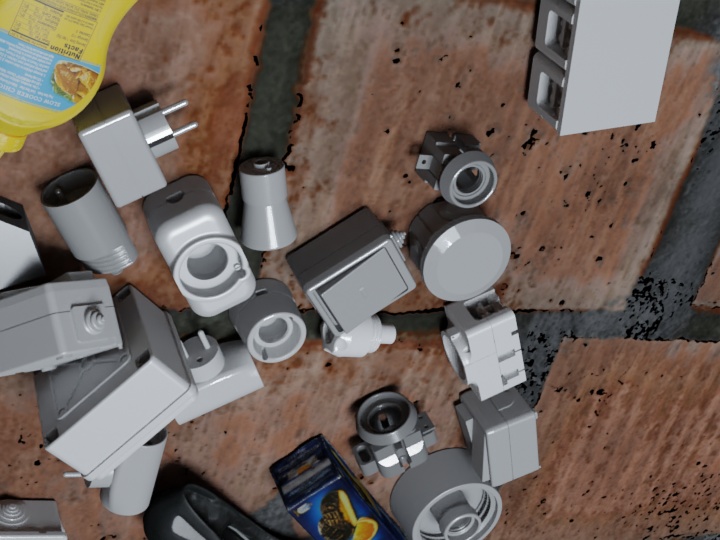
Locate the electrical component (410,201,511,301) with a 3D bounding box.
[{"bbox_3d":[0.082,-0.018,0.909,0.080,0.051,0.080,-12,126,-17],"label":"electrical component"}]

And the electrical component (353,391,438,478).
[{"bbox_3d":[0.029,0.150,0.996,0.078,0.058,0.057,-25,132,-7],"label":"electrical component"}]

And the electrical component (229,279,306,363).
[{"bbox_3d":[-0.075,0.043,0.881,0.055,0.047,0.055,-12,127,-17],"label":"electrical component"}]

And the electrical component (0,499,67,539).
[{"bbox_3d":[-0.304,0.240,0.911,0.100,0.048,0.099,8,119,-29],"label":"electrical component"}]

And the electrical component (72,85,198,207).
[{"bbox_3d":[-0.152,-0.094,0.751,0.077,0.047,0.065,-26,129,-7],"label":"electrical component"}]

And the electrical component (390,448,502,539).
[{"bbox_3d":[0.092,0.241,1.085,0.108,0.060,0.108,-12,126,-17],"label":"electrical component"}]

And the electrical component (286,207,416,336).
[{"bbox_3d":[0.000,0.000,0.877,0.096,0.061,0.061,-32,130,-1],"label":"electrical component"}]

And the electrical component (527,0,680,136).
[{"bbox_3d":[0.188,-0.190,0.832,0.089,0.061,0.150,-10,126,-18],"label":"electrical component"}]

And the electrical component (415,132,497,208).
[{"bbox_3d":[0.079,-0.081,0.861,0.066,0.055,0.048,1,121,-26],"label":"electrical component"}]

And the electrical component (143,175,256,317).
[{"bbox_3d":[-0.120,-0.015,0.813,0.054,0.059,0.095,-26,129,-6],"label":"electrical component"}]

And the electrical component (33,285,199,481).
[{"bbox_3d":[-0.188,0.084,0.818,0.109,0.108,0.056,-40,127,5],"label":"electrical component"}]

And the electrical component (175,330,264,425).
[{"bbox_3d":[-0.128,0.080,0.883,0.077,0.043,0.079,-24,132,-7],"label":"electrical component"}]

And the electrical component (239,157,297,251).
[{"bbox_3d":[-0.072,-0.053,0.821,0.044,0.044,0.065,-13,122,-16],"label":"electrical component"}]

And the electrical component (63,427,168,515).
[{"bbox_3d":[-0.209,0.164,0.905,0.079,0.043,0.077,4,120,-27],"label":"electrical component"}]

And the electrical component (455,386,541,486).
[{"bbox_3d":[0.134,0.164,1.051,0.061,0.061,0.096,-20,128,-12],"label":"electrical component"}]

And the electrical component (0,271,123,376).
[{"bbox_3d":[-0.220,0.037,0.772,0.096,0.061,0.062,-17,174,29],"label":"electrical component"}]

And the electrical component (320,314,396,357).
[{"bbox_3d":[0.000,0.054,0.926,0.062,0.043,0.043,5,120,-29],"label":"electrical component"}]

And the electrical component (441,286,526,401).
[{"bbox_3d":[0.111,0.069,0.982,0.056,0.050,0.089,-23,129,-9],"label":"electrical component"}]

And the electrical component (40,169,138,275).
[{"bbox_3d":[-0.193,-0.029,0.780,0.043,0.043,0.081,-26,129,-6],"label":"electrical component"}]
